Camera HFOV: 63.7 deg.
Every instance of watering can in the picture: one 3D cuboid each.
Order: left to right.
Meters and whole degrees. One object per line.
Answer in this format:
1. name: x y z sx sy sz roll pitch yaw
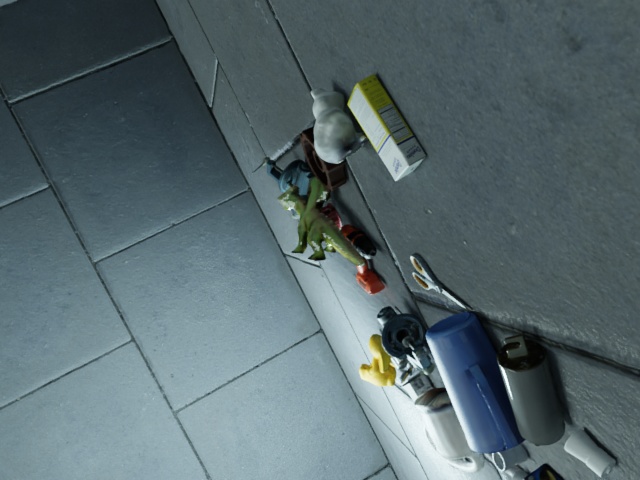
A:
1. watering can: 0.364 0.495 1.330 0.225 0.105 0.343 65 154 4

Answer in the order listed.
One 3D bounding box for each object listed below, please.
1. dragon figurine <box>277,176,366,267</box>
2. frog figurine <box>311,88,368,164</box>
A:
1. dragon figurine: 0.004 -0.074 1.463 0.412 0.122 0.241 13 104 51
2. frog figurine: 0.020 -0.246 1.084 0.160 0.122 0.138 50 -173 2
